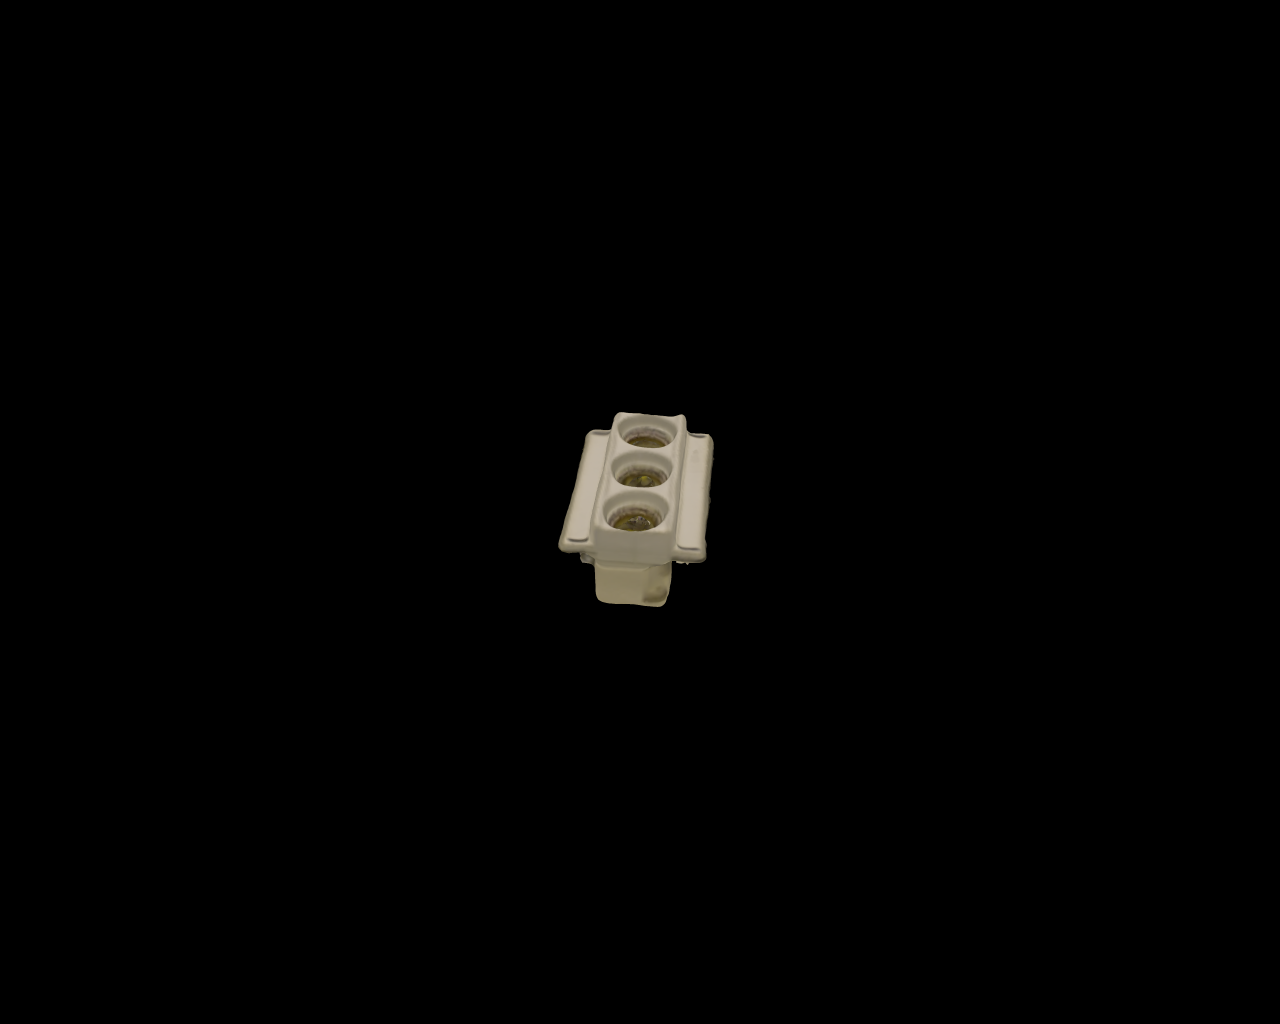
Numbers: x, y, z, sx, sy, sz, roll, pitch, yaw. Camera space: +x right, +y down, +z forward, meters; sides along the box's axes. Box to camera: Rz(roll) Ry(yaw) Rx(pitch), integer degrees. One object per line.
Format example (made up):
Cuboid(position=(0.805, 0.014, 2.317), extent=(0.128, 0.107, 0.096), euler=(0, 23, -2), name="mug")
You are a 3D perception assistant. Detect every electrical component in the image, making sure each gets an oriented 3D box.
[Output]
Cuboid(position=(0.001, -0.003, 0.650), extent=(0.079, 0.063, 0.121), euler=(3, 37, 4), name="electrical component")
